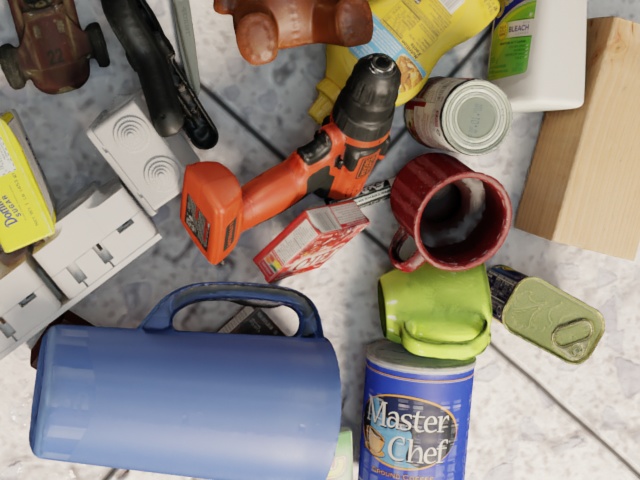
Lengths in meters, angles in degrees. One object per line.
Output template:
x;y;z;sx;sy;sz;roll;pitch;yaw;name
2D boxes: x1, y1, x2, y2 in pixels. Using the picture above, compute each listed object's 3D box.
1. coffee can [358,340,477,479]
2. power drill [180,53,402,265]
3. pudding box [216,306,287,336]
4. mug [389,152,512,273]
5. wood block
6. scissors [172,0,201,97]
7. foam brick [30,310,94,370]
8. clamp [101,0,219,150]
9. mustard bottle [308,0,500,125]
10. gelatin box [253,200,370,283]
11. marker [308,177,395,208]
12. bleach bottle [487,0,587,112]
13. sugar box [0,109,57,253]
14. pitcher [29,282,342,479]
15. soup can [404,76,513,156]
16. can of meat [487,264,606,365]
0.089;0.172;0.996;0.102;0.103;0.140;2;99;-13;coffee can
-0.021;-0.064;0.880;0.187;0.185;0.057;-27;68;-23;power drill
-0.057;0.125;0.987;0.090;0.039;0.113;-42;106;-3;pudding box
0.106;-0.021;0.962;0.093;0.081;0.117;35;98;-27;mug
0.263;-0.095;0.997;0.090;0.090;0.206;13;96;-15;wood block
-0.108;-0.234;0.927;0.096;0.016;0.202;-25;104;-8;scissors
-0.209;0.104;0.943;0.078;0.051;0.053;35;88;-16;foam brick
-0.137;-0.150;0.901;0.039;0.120;0.171;-24;77;4;clamp
0.063;-0.175;0.953;0.191;0.058;0.096;-45;102;-3;mustard bottle
-0.006;0.001;0.940;0.073;0.089;0.030;-42;76;29;gelatin box
0.048;-0.042;0.993;0.121;0.020;0.020;-19;103;-9;marker
0.198;-0.245;0.962;0.068;0.103;0.251;1;93;-23;bleach bottle
-0.245;-0.052;0.843;0.048;0.176;0.093;-24;103;-11;sugar box
-0.110;0.124;0.885;0.242;0.149;0.145;8;132;-16;pitcher
0.122;-0.112;0.955;0.068;0.102;0.068;-2;99;-13;soup can
0.205;0.068;1.014;0.102;0.084;0.057;28;92;-16;can of meat
